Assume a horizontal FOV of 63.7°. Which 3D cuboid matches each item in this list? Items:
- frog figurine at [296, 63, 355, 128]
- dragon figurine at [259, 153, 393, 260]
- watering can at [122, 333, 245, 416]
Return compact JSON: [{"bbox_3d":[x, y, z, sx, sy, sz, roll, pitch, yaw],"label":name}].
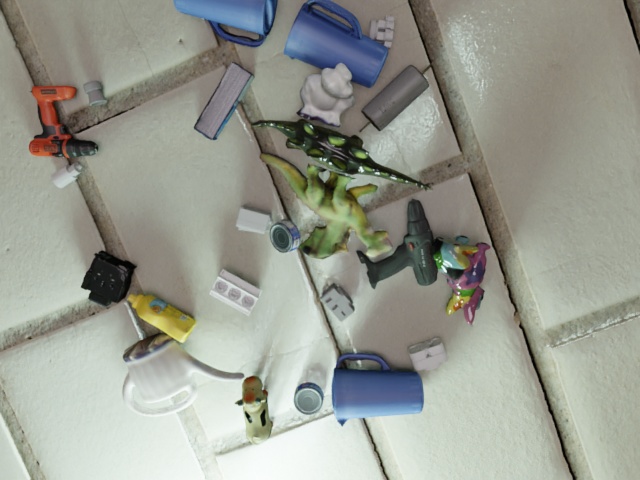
[{"bbox_3d":[0.024,-0.373,1.276,0.138,0.156,0.125,31,38,11],"label":"frog figurine"},{"bbox_3d":[0.004,-0.067,1.334,0.412,0.241,0.122,18,9,19],"label":"dragon figurine"},{"bbox_3d":[-0.397,0.355,1.415,0.347,0.223,0.105,-23,6,6],"label":"watering can"}]
